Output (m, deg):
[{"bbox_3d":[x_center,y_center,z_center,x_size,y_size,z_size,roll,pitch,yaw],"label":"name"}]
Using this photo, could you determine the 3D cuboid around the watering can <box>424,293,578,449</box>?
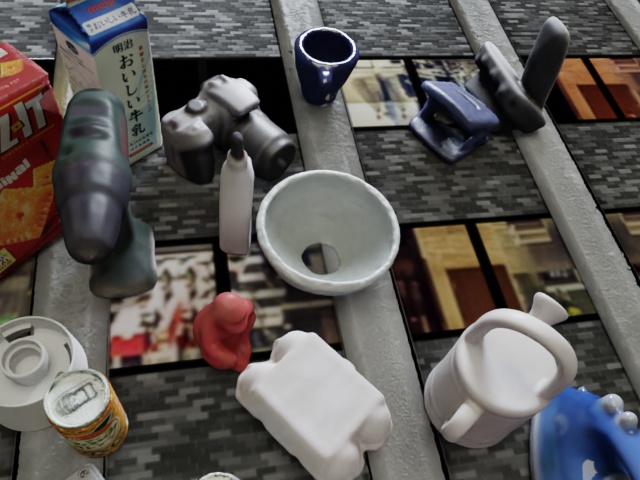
[{"bbox_3d":[0.177,0.120,0.555,0.101,0.194,0.173,21,56,5],"label":"watering can"}]

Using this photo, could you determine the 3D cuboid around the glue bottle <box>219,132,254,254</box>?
[{"bbox_3d":[-0.093,-0.058,0.642,0.037,0.173,0.078,3,56,-7],"label":"glue bottle"}]

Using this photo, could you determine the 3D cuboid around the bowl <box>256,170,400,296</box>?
[{"bbox_3d":[0.006,0.002,0.677,0.167,0.075,0.167,4,56,-6],"label":"bowl"}]

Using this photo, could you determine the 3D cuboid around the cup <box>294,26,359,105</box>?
[{"bbox_3d":[0.004,-0.232,0.821,0.092,0.095,0.117,5,56,-6],"label":"cup"}]

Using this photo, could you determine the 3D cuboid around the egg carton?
[{"bbox_3d":[-0.004,0.164,0.571,0.150,0.069,0.107,39,59,16],"label":"egg carton"}]

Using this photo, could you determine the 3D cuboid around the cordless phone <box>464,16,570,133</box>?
[{"bbox_3d":[0.296,-0.260,0.833,0.094,0.185,0.147,-13,60,-17],"label":"cordless phone"}]

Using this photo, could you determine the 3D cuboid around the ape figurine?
[{"bbox_3d":[-0.095,0.087,0.593,0.076,0.092,0.078,34,58,14],"label":"ape figurine"}]

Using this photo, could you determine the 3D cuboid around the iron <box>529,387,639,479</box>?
[{"bbox_3d":[0.277,0.234,0.527,0.119,0.141,0.258,-2,57,-10],"label":"iron"}]

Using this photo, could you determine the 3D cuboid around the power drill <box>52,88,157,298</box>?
[{"bbox_3d":[-0.215,-0.030,0.581,0.076,0.208,0.229,-8,58,-14],"label":"power drill"}]

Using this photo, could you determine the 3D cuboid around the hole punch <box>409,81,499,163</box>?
[{"bbox_3d":[0.197,-0.185,0.824,0.101,0.091,0.108,-32,67,-26],"label":"hole punch"}]

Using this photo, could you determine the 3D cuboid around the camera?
[{"bbox_3d":[-0.109,-0.135,0.734,0.136,0.101,0.143,39,59,16],"label":"camera"}]
